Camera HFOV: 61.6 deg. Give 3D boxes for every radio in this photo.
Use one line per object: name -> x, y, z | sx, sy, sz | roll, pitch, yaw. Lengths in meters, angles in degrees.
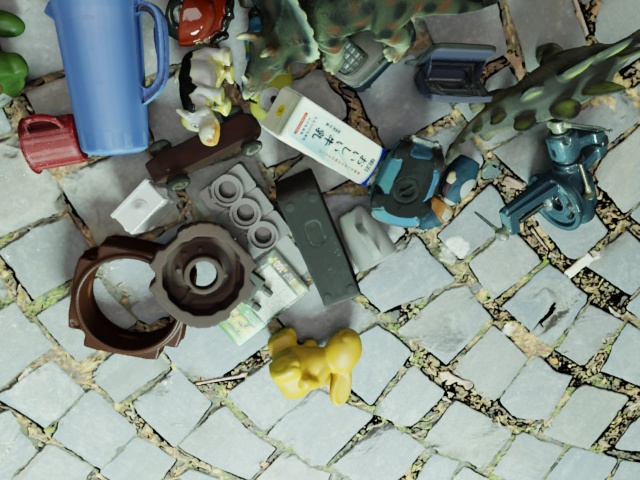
radio -> -0.002, -0.003, 0.939 | 0.073, 0.131, 0.229 | -24, 104, 3

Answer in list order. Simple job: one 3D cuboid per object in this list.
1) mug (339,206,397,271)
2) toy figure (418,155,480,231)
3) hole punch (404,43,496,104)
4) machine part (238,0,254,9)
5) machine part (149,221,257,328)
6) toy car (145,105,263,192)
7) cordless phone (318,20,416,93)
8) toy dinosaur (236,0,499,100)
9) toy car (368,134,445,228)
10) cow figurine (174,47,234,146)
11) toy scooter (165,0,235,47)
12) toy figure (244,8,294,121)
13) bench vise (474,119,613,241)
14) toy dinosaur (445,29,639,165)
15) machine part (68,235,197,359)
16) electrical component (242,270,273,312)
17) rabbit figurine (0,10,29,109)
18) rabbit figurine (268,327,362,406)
mug -> 0.077, -0.006, 0.963 | 0.081, 0.109, 0.107 | -32, 90, 8
toy figure -> 0.231, -0.080, 0.974 | 0.064, 0.058, 0.154 | 26, 99, -28
hole punch -> 0.223, -0.270, 0.899 | 0.142, 0.116, 0.092 | -3, 98, -6
machine part -> -0.042, -0.400, 0.817 | 0.243, 0.079, 0.079 | -11, 105, -13
machine part -> -0.198, 0.056, 0.905 | 0.179, 0.056, 0.179 | -2, 98, -17
toy car -> -0.193, -0.152, 0.907 | 0.202, 0.053, 0.089 | -30, 80, -10
cordless phone -> 0.050, -0.350, 0.888 | 0.184, 0.089, 0.146 | 44, 97, -7
toy dinosaur -> 0.061, -0.327, 0.762 | 0.405, 0.192, 0.131 | -18, 90, 8
toy car -> 0.145, -0.110, 0.938 | 0.109, 0.103, 0.161 | 11, 112, -13
cow figurine -> -0.195, -0.233, 0.871 | 0.098, 0.068, 0.167 | 6, 69, 2
toy scooter -> -0.167, -0.391, 0.864 | 0.135, 0.075, 0.183 | 16, 97, -9
toy figure -> -0.084, -0.288, 0.891 | 0.082, 0.089, 0.180 | -8, 96, -7
bench vise -> 0.400, -0.089, 0.940 | 0.241, 0.129, 0.223 | -34, 133, -8
toy dinosaur -> 0.407, -0.261, 0.876 | 0.471, 0.199, 0.105 | -35, 107, 6
machine part -> -0.333, 0.103, 0.963 | 0.201, 0.087, 0.201 | 13, 101, -7
electrical component -> -0.136, 0.087, 0.993 | 0.094, 0.021, 0.063 | 39, 98, -10
rabbit figurine -> -0.549, -0.304, 0.834 | 0.159, 0.121, 0.170 | -36, 89, 11
rabbit figurine -> 0.004, 0.233, 1.004 | 0.173, 0.122, 0.162 | -27, 109, 2
